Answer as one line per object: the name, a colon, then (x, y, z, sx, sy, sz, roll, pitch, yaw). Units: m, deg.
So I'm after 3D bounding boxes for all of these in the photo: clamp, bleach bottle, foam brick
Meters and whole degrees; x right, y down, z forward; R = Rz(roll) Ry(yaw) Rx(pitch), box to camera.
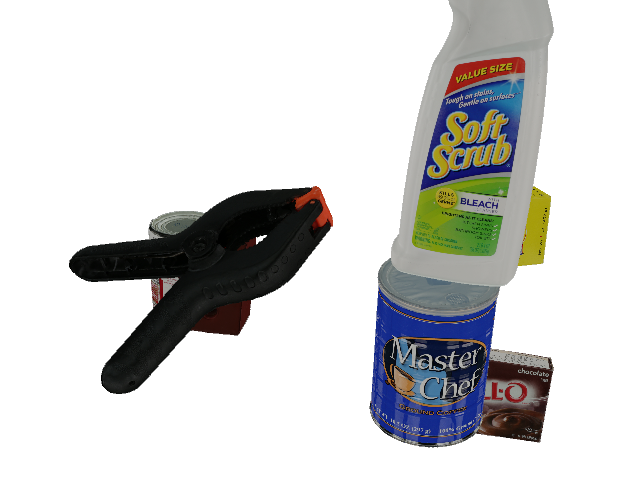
clamp: (-0.071, 0.023, 0.647, 0.171, 0.120, 0.039, -22, -39, 6)
bleach bottle: (0.112, -0.094, 0.788, 0.103, 0.251, 0.068, 9, 25, 14)
foam brick: (-0.083, 0.029, 0.854, 0.053, 0.078, 0.051, 6, 14, 6)

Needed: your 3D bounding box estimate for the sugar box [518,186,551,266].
sugar box: (0.192, -0.011, 1.304, 0.176, 0.093, 0.048, -7, 22, -21)

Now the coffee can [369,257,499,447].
coffee can: (0.097, 0.093, 0.930, 0.103, 0.140, 0.103, 1, 28, -1)

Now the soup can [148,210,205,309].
soup can: (-0.134, 0.029, 1.056, 0.068, 0.102, 0.068, 0, 22, 0)

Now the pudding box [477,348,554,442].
pudding box: (0.189, 0.164, 1.156, 0.113, 0.090, 0.039, 7, 22, 4)
